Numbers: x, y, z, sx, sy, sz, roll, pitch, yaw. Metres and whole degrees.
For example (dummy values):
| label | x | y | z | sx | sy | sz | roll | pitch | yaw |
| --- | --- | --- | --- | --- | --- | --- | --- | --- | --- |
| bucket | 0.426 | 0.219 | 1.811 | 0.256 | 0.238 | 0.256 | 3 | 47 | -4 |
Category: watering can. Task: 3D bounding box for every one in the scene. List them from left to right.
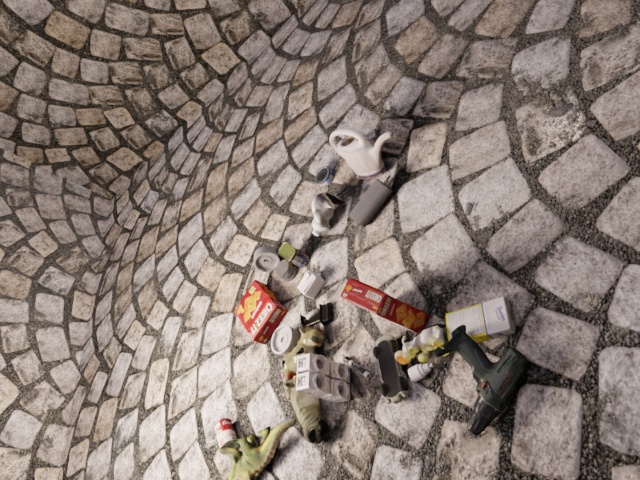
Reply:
| label | x | y | z | sx | sy | sz | roll | pitch | yaw |
| --- | --- | --- | --- | --- | --- | --- | --- | --- | --- |
| watering can | 0.172 | -0.317 | 1.879 | 0.349 | 0.220 | 0.105 | 15 | 60 | 51 |

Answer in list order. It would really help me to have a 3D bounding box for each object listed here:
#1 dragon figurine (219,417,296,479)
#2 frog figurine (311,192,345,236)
| label | x | y | z | sx | sy | sz | roll | pitch | yaw |
| --- | --- | --- | --- | --- | --- | --- | --- | --- | --- |
| dragon figurine | -0.202 | 0.755 | 1.685 | 0.405 | 0.122 | 0.247 | -33 | 61 | 31 |
| frog figurine | 0.006 | -0.101 | 2.001 | 0.157 | 0.122 | 0.139 | -54 | 4 | 21 |
